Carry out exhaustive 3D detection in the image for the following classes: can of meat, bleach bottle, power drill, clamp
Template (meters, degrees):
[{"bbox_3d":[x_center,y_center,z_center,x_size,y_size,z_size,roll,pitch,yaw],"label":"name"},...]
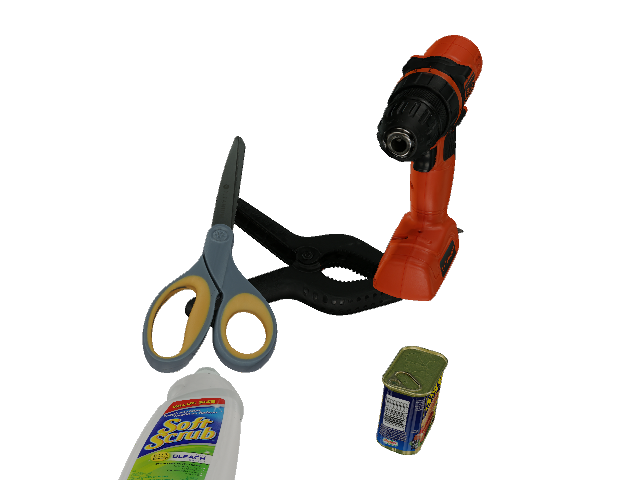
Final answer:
[{"bbox_3d":[0.102,0.181,1.207,0.057,0.084,0.102,15,25,16],"label":"can of meat"},{"bbox_3d":[-0.125,0.188,0.964,0.102,0.068,0.251,-1,22,1],"label":"bleach bottle"},{"bbox_3d":[0.080,-0.049,0.830,0.057,0.188,0.184,15,33,16],"label":"power drill"},{"bbox_3d":[-0.021,0.033,1.010,0.210,0.036,0.164,14,45,6],"label":"clamp"}]

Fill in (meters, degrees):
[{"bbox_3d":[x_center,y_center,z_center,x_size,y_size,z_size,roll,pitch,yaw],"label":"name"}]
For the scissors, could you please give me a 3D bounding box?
[{"bbox_3d":[-0.054,0.012,0.736,0.096,0.201,0.016,20,-35,8],"label":"scissors"}]
